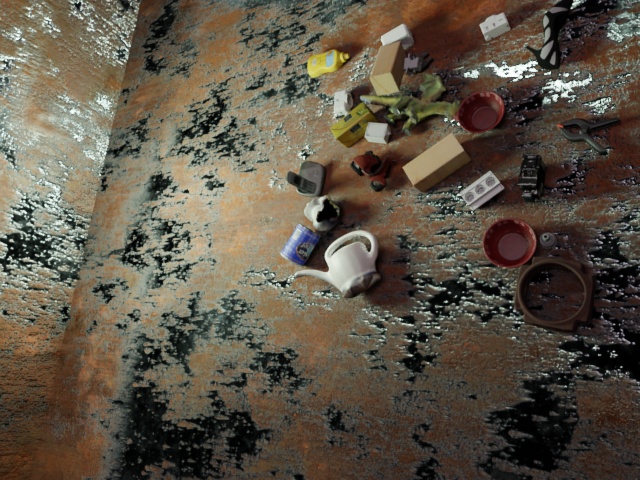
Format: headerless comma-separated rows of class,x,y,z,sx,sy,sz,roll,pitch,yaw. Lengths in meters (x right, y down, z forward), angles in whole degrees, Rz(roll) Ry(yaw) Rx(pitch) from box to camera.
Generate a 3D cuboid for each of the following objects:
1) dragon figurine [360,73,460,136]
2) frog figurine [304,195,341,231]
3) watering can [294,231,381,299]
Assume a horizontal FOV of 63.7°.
dragon figurine,0.360,-0.534,1.943,0.244,0.120,0.416,-42,56,-8
frog figurine,0.006,-0.101,2.002,0.158,0.122,0.138,164,110,-67
watering can,0.077,0.113,1.858,0.345,0.103,0.229,-35,59,16
